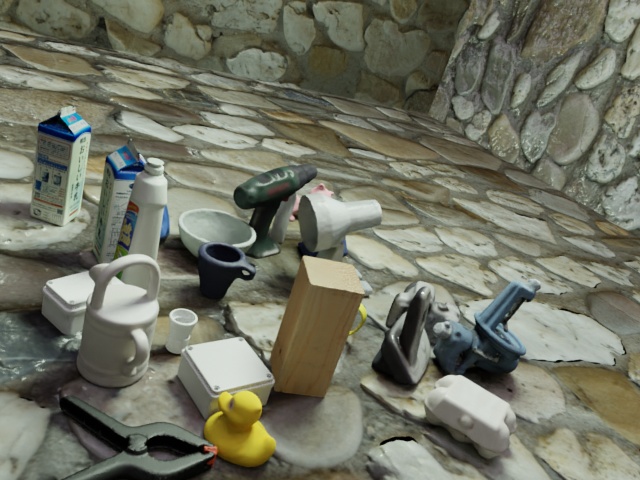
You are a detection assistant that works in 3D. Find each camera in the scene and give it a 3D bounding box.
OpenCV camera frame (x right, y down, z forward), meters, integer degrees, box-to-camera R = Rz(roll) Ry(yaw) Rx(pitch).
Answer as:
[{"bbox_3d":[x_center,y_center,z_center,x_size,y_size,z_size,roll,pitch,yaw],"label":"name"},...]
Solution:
[{"bbox_3d":[0.227,0.140,1.227,0.143,0.101,0.137,21,24,5],"label":"camera"}]

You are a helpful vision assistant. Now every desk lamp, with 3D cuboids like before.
[{"bbox_3d":[0.038,0.004,1.237,0.204,0.213,0.117,5,28,-28],"label":"desk lamp"}]

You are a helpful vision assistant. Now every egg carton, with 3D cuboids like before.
[{"bbox_3d":[0.250,0.293,0.959,0.150,0.069,0.107,29,26,21],"label":"egg carton"}]

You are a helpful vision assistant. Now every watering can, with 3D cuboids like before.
[{"bbox_3d":[-0.288,0.101,0.819,0.172,0.194,0.101,28,26,20],"label":"watering can"}]

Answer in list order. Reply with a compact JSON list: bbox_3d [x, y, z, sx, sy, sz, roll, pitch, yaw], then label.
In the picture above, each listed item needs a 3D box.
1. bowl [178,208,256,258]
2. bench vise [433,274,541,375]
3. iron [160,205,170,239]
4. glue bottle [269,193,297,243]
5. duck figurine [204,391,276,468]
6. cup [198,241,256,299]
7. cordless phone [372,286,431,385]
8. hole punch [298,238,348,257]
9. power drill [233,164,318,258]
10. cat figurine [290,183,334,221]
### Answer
[{"bbox_3d":[-0.225,0.002,1.220,0.167,0.075,0.167,16,24,-7],"label":"bowl"},{"bbox_3d":[0.328,0.168,1.095,0.208,0.220,0.121,-1,31,-37],"label":"bench vise"},{"bbox_3d":[-0.379,-0.105,1.252,0.119,0.141,0.257,10,26,-20],"label":"iron"},{"bbox_3d":[-0.081,-0.081,1.381,0.037,0.173,0.078,18,24,-2],"label":"glue bottle"},{"bbox_3d":[-0.102,0.248,0.776,0.104,0.086,0.078,27,25,18],"label":"duck figurine"},{"bbox_3d":[-0.181,0.068,1.088,0.117,0.095,0.092,23,24,10],"label":"cup"},{"bbox_3d":[0.178,0.158,1.049,0.094,0.185,0.148,25,25,13],"label":"cordless phone"},{"bbox_3d":[0.013,0.005,1.367,0.109,0.091,0.101,9,26,-21],"label":"hole punch"},{"bbox_3d":[-0.109,-0.071,1.294,0.075,0.208,0.230,32,27,28],"label":"power drill"},{"bbox_3d":[-0.026,-0.106,1.541,0.128,0.118,0.067,10,25,-18],"label":"cat figurine"}]
